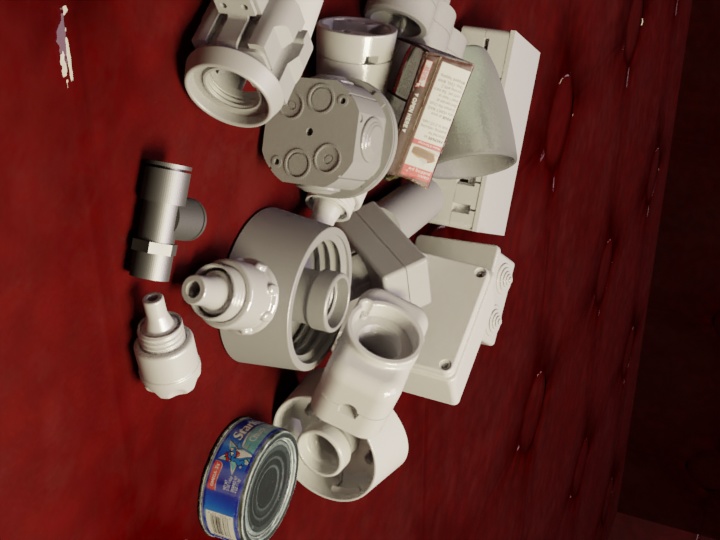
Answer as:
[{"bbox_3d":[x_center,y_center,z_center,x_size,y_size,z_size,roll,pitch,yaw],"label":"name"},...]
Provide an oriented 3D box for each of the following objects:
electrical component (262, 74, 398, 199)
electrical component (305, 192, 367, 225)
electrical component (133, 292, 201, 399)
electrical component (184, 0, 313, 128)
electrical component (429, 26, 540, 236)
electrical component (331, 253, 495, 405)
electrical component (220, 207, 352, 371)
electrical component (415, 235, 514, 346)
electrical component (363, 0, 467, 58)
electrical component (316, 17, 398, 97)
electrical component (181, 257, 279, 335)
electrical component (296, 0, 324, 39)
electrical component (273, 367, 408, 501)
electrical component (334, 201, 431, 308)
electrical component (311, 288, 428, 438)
[{"bbox_3d":[-0.020,-0.087,0.696,0.051,0.080,0.080,-2,103,-63],"label":"electrical component"},{"bbox_3d":[-0.019,-0.054,0.767,0.043,0.043,0.062,65,44,-58],"label":"electrical component"},{"bbox_3d":[-0.110,0.040,0.600,0.035,0.035,0.061,-54,147,-47],"label":"electrical component"},{"bbox_3d":[-0.064,-0.118,0.600,0.078,0.058,0.057,69,36,-55],"label":"electrical component"},{"bbox_3d":[0.116,-0.132,1.042,0.105,0.060,0.186,1,101,-68],"label":"electrical component"},{"bbox_3d":[0.046,0.043,0.894,0.056,0.109,0.108,74,35,-55],"label":"electrical component"},{"bbox_3d":[-0.042,0.016,0.723,0.108,0.060,0.108,12,90,-69],"label":"electrical component"},{"bbox_3d":[0.090,0.020,1.009,0.048,0.100,0.099,29,74,-55],"label":"electrical component"},{"bbox_3d":[0.050,-0.204,0.845,0.138,0.052,0.073,44,60,-66],"label":"electrical component"},{"bbox_3d":[-0.004,-0.145,0.741,0.055,0.055,0.047,-41,142,-57],"label":"electrical component"},{"bbox_3d":[-0.082,0.014,0.645,0.062,0.048,0.048,12,90,-62],"label":"electrical component"},{"bbox_3d":[-0.040,-0.173,0.651,0.040,0.040,0.078,45,60,-65],"label":"electrical component"},{"bbox_3d":[-0.014,0.121,0.804,0.064,0.099,0.099,-39,137,-50],"label":"electrical component"},{"bbox_3d":[0.000,0.000,0.815,0.076,0.083,0.047,-25,135,-16],"label":"electrical component"},{"bbox_3d":[0.009,0.061,0.755,0.095,0.054,0.059,-63,178,-47],"label":"electrical component"}]
